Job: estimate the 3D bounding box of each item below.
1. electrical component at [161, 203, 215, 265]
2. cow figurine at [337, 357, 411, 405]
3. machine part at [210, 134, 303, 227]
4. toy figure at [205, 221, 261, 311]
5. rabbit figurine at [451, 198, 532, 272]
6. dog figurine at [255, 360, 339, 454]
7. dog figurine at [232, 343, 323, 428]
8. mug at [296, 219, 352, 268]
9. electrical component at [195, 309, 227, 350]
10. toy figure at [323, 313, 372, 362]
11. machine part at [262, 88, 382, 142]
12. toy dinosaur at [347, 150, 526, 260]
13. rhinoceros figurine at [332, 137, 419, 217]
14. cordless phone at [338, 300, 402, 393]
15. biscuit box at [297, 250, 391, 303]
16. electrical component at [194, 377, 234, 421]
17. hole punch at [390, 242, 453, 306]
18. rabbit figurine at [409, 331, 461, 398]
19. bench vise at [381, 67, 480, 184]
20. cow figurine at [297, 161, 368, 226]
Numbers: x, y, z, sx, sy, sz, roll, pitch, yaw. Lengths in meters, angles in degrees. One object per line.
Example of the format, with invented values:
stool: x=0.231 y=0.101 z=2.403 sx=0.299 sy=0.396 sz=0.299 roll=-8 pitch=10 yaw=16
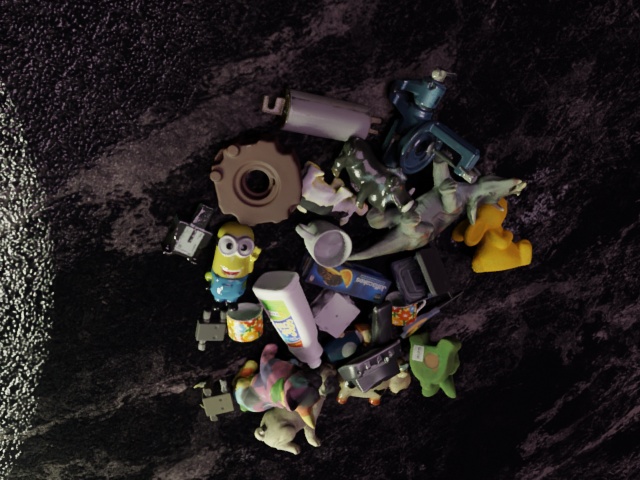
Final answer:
electrical component: x=-0.244 y=-0.020 z=1.019 sx=0.075 sy=0.048 sz=0.119 roll=21 pitch=101 yaw=-28
cow figurine: x=0.132 y=0.327 z=1.294 sx=0.195 sy=0.086 sz=0.127 roll=10 pitch=113 yaw=-24
machine part: x=-0.116 y=-0.109 z=1.002 sx=0.179 sy=0.056 sz=0.179 roll=0 pitch=112 yaw=-1
toy figure: x=-0.178 y=0.050 z=1.057 sx=0.082 sy=0.089 sz=0.180 roll=-6 pitch=122 yaw=-35
rabbit figurine: x=0.394 y=-0.017 z=1.258 sx=0.162 sy=0.122 sz=0.173 roll=-7 pitch=100 yaw=-9
dog figurine: x=-0.052 y=0.363 z=1.217 sx=0.172 sy=0.121 sz=0.190 roll=2 pitch=106 yaw=-49
dog figurine: x=-0.086 y=0.323 z=1.125 sx=0.191 sy=0.219 sz=0.108 roll=-43 pitch=116 yaw=-2
mug: x=-0.002 y=-0.003 z=1.090 sx=0.109 sy=0.107 sz=0.080 roll=18 pitch=102 yaw=-23
electrical component: x=-0.226 y=0.188 z=1.125 sx=0.063 sy=0.021 sz=0.094 roll=6 pitch=108 yaw=-24
toy figure: x=0.082 y=0.229 z=1.248 sx=0.154 sy=0.058 sz=0.064 roll=-28 pitch=148 yaw=-12
machine part: x=0.007 y=-0.232 z=1.018 sx=0.243 sy=0.079 sz=0.079 roll=5 pitch=109 yaw=-24
toy dinosaur: x=0.231 y=-0.050 z=1.162 sx=0.405 sy=0.131 sz=0.192 roll=-34 pitch=139 yaw=8
rhinoceros figurine: x=0.110 y=-0.118 z=1.043 sx=0.112 sy=0.073 sz=0.190 roll=-37 pitch=105 yaw=29
cordless phone: x=0.112 y=0.227 z=1.179 sx=0.146 sy=0.089 sz=0.184 roll=-21 pitch=126 yaw=-25
biscuit box: x=0.056 y=0.080 z=1.173 sx=0.202 sy=0.059 sz=0.062 roll=19 pitch=103 yaw=-27
electrical component: x=-0.229 y=0.343 z=1.170 sx=0.078 sy=0.045 sz=0.102 roll=-17 pitch=117 yaw=-6
hole punch: x=0.230 y=0.082 z=1.214 sx=0.092 sy=0.142 sz=0.115 roll=-30 pitch=165 yaw=33
rabbit figurine: x=0.300 y=0.302 z=1.311 sx=0.170 sy=0.121 sz=0.159 roll=15 pitch=73 yaw=-58
bench vise: x=0.224 y=-0.205 z=1.039 sx=0.129 sy=0.241 sz=0.223 roll=5 pitch=126 yaw=-52
cow figurine: x=0.017 y=-0.079 z=1.089 sx=0.167 sy=0.068 sz=0.098 roll=32 pitch=102 yaw=-26
